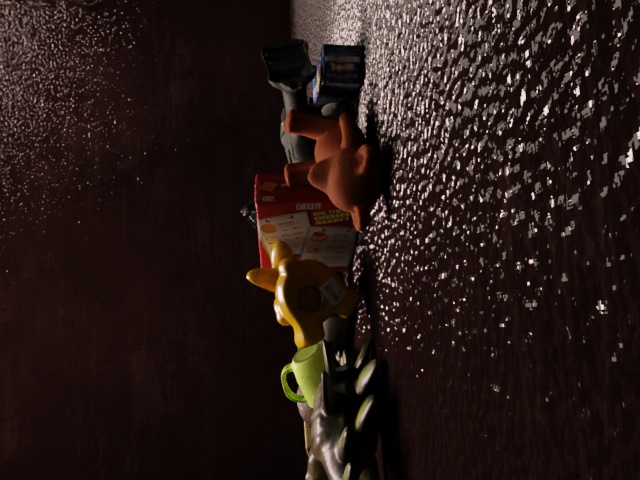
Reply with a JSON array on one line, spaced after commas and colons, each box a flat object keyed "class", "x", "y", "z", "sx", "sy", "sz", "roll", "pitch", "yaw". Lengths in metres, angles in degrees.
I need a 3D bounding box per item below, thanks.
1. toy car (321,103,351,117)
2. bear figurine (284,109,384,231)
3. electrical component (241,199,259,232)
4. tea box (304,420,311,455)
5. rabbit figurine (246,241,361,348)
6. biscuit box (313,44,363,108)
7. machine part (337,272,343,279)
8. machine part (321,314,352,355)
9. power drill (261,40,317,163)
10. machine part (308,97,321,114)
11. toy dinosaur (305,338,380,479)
[{"class": "toy car", "x": 0.021, "y": -0.198, "z": 0.975, "sx": 0.202, "sy": 0.056, "sz": 0.073, "roll": -145, "pitch": 53, "yaw": -84}, {"class": "bear figurine", "x": 0.013, "y": -0.095, "z": 0.712, "sx": 0.196, "sy": 0.132, "sz": 0.120, "roll": -88, "pitch": 0, "yaw": -62}, {"class": "electrical component", "x": -0.093, "y": -0.030, "z": 1.056, "sx": 0.115, "sy": 0.058, "sz": 0.134, "roll": 48, "pitch": -177, "yaw": 9}, {"class": "tea box", "x": 0.008, "y": 0.420, "z": 1.145, "sx": 0.169, "sy": 0.068, "sz": 0.098, "roll": 80, "pitch": -178, "yaw": -49}, {"class": "rabbit figurine", "x": -0.039, "y": 0.088, "z": 0.857, "sx": 0.122, "sy": 0.162, "sz": 0.173, "roll": -50, "pitch": 1, "yaw": -11}, {"class": "biscuit box", "x": 0.025, "y": -0.261, "z": 0.878, "sx": 0.203, "sy": 0.063, "sz": 0.059, "roll": -150, "pitch": 60, "yaw": -84}, {"class": "machine part", "x": 0.013, "y": 0.044, "z": 1.043, "sx": 0.039, "sy": 0.084, "sz": 0.139, "roll": 41, "pitch": -151, "yaw": -50}, {"class": "machine part", "x": 0.018, "y": 0.163, "z": 1.006, "sx": 0.243, "sy": 0.079, "sz": 0.079, "roll": 95, "pitch": 172, "yaw": -46}, {"class": "power drill", "x": -0.044, "y": -0.218, "z": 0.886, "sx": 0.207, "sy": 0.086, "sz": 0.232, "roll": 90, "pitch": 168, "yaw": -50}, {"class": "machine part", "x": -0.028, "y": -0.253, "z": 1.304, "sx": 0.179, "sy": 0.056, "sz": 0.179, "roll": -163, "pitch": 89, "yaw": -83}, {"class": "toy dinosaur", "x": 0.032, "y": 0.248, "z": 0.712, "sx": 0.472, "sy": 0.105, "sz": 0.198, "roll": -103, "pitch": 13, "yaw": -71}]
